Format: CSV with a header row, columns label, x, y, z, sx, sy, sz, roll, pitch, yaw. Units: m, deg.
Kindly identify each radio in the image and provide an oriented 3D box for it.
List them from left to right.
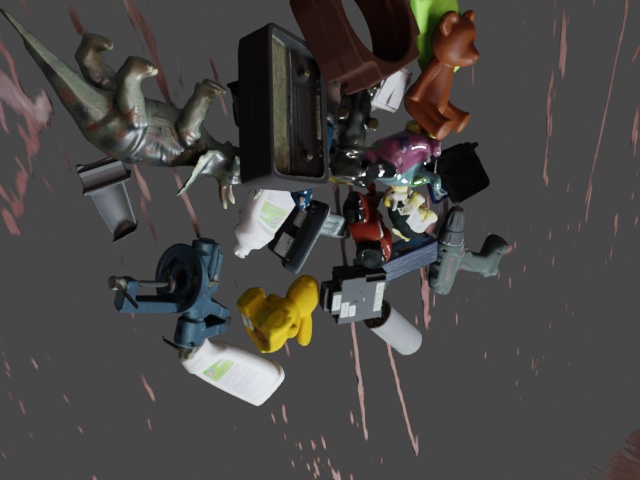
label,x,y,z,sx,sy,sz,roll,pitch,yaw
radio,-0.053,-0.188,0.808,0.131,0.073,0.229,6,80,-49

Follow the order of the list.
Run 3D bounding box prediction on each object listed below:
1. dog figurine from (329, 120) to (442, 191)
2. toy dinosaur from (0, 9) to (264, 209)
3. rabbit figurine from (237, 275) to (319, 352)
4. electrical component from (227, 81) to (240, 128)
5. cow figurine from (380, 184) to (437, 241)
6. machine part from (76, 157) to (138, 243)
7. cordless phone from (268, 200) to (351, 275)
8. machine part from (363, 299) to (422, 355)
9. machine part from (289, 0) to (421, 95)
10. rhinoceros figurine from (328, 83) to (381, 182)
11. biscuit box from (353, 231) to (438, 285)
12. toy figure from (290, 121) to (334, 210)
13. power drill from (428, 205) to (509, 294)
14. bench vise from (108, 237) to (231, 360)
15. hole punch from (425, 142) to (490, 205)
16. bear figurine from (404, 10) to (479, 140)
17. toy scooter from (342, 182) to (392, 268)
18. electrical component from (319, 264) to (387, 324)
label,x,y,z,sx,sy,sz,roll,pitch,yaw
dog figurine,0.124,-0.164,1.049,0.219,0.192,0.108,0,126,5
toy dinosaur,-0.258,-0.168,0.789,0.404,0.131,0.192,14,107,-31
rabbit figurine,-0.061,0.149,1.095,0.173,0.122,0.162,-43,136,-30
electrical component,-0.109,-0.202,0.889,0.048,0.075,0.119,-23,128,-22
cow figurine,0.174,-0.070,1.154,0.098,0.068,0.167,-45,130,4
machine part,-0.326,-0.065,0.848,0.084,0.039,0.138,-26,126,-28
cordless phone,-0.002,-0.002,1.076,0.184,0.089,0.146,11,109,-57
machine part,0.178,0.213,1.305,0.079,0.079,0.243,-48,131,-1
machine part,0.059,-0.345,0.841,0.201,0.087,0.201,-42,109,-42
rhinoceros figurine,0.053,-0.196,0.934,0.073,0.112,0.190,10,76,-11
biscuit box,0.174,0.045,1.219,0.203,0.059,0.062,-21,124,-22
toy figure,-0.020,-0.127,0.907,0.064,0.058,0.154,-4,119,-51
power drill,0.366,0.025,1.321,0.207,0.086,0.231,-2,118,-36
bench vise,-0.256,0.100,0.918,0.240,0.129,0.223,10,103,-55
hole punch,0.292,-0.144,1.185,0.142,0.092,0.115,-27,96,-15
bear figurine,0.237,-0.300,0.966,0.120,0.132,0.195,-25,153,-49
toy scooter,0.103,-0.041,1.093,0.183,0.075,0.135,65,32,-34
electrical component,0.067,0.111,1.122,0.134,0.058,0.114,-4,117,-21
